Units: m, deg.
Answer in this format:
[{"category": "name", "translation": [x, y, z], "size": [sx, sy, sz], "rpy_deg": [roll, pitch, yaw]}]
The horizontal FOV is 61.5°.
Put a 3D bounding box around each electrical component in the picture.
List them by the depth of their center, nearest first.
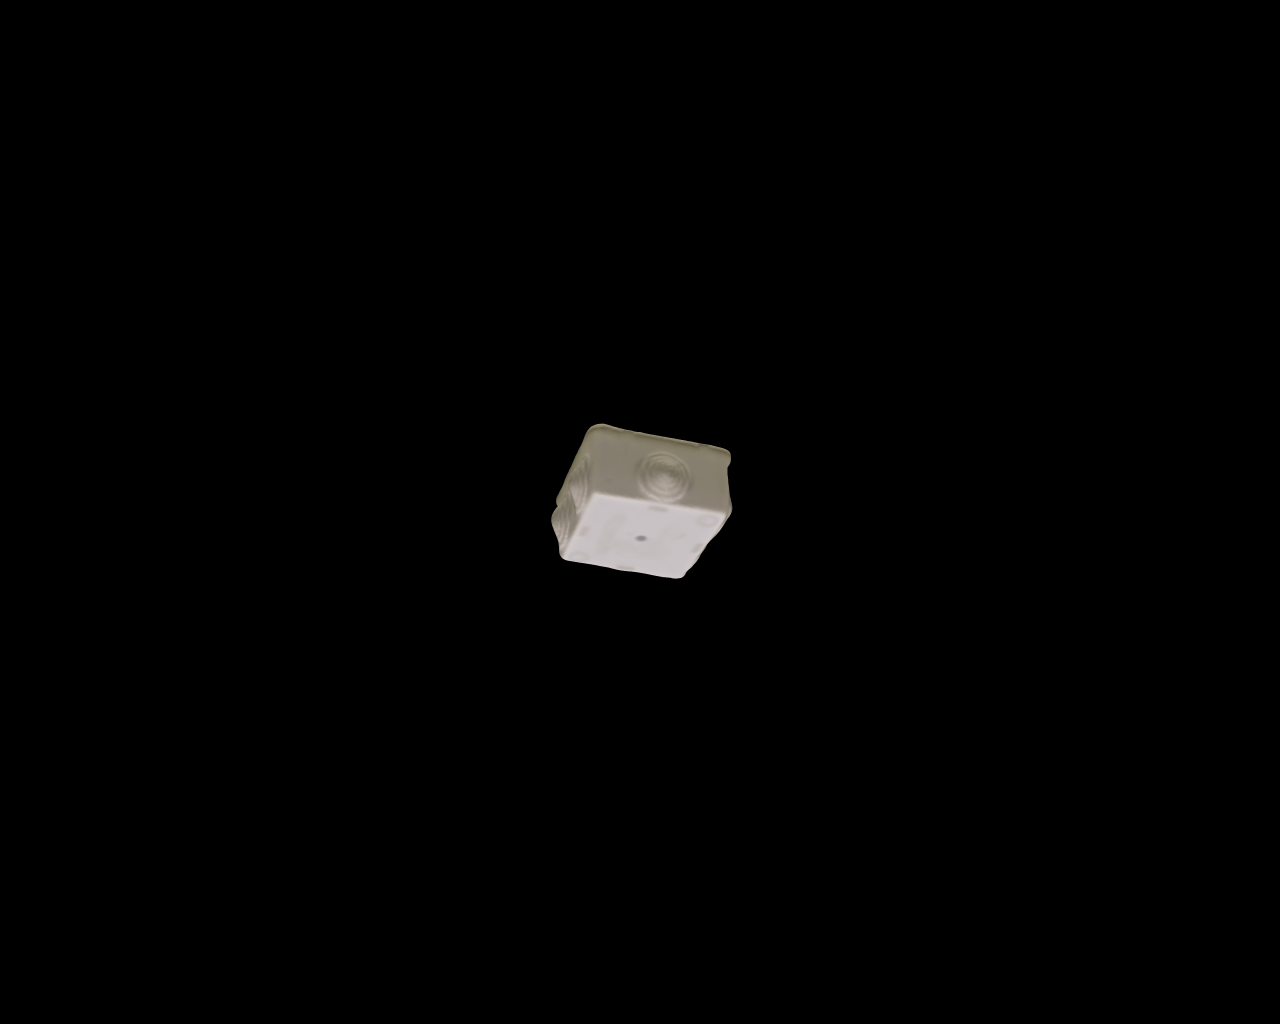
[{"category": "electrical component", "translation": [0.001, -0.003, 0.650], "size": [0.100, 0.048, 0.099], "rpy_deg": [10, -34, -15]}]
